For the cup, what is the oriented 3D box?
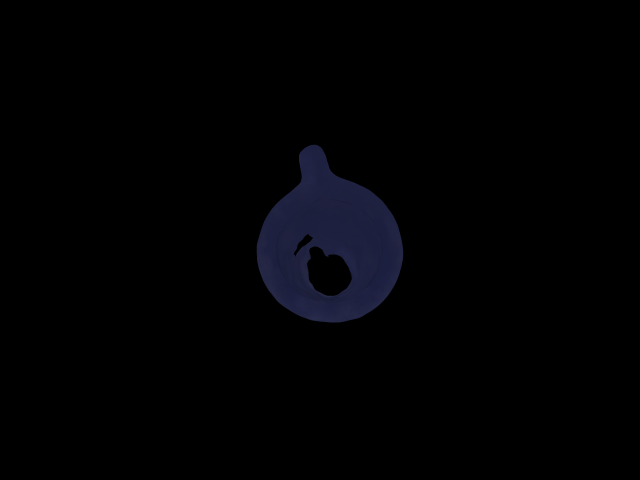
[{"bbox_3d":[0.004,0.001,0.400,0.091,0.095,0.118,-11,78,-2],"label":"cup"}]
